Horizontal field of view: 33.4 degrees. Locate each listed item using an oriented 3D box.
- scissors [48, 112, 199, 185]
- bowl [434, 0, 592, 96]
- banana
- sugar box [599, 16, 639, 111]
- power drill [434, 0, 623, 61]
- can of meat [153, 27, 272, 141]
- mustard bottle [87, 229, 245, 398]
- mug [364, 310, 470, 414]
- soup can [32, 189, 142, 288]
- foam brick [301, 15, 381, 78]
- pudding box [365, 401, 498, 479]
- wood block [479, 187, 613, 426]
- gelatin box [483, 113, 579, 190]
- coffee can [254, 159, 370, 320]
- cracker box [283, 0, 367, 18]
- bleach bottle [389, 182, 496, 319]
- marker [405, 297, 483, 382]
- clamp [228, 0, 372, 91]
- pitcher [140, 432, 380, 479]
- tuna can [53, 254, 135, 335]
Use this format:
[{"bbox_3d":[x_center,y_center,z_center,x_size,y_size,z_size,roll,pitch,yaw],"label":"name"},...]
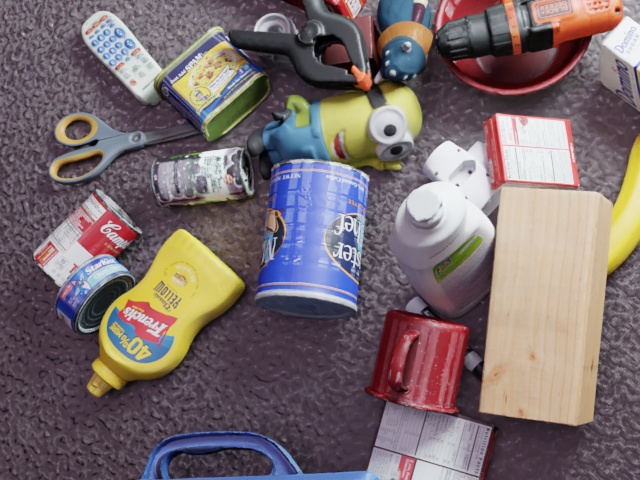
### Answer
[{"bbox_3d":[-0.220,-0.126,1.214,0.202,0.016,0.096,-24,67,3],"label":"scissors"},{"bbox_3d":[0.203,-0.215,1.110,0.162,0.055,0.162,-4,73,13],"label":"bowl"},{"bbox_3d":[0.284,-0.019,1.042,0.070,0.037,0.198,39,87,20],"label":"banana"},{"bbox_3d":[0.350,-0.134,1.029,0.176,0.093,0.048,39,86,22],"label":"sugar box"},{"bbox_3d":[0.195,-0.275,1.070,0.184,0.057,0.187,-10,75,7],"label":"power drill"},{"bbox_3d":[-0.116,-0.170,1.175,0.102,0.057,0.084,-43,70,-9],"label":"can of meat"},{"bbox_3d":[-0.174,0.088,1.117,0.096,0.058,0.191,41,87,19],"label":"mustard bottle"},{"bbox_3d":[0.090,0.113,1.002,0.093,0.117,0.081,12,91,26],"label":"mug"},{"bbox_3d":[-0.253,0.004,1.157,0.102,0.068,0.068,-45,69,-1],"label":"soup can"},{"bbox_3d":[0.024,-0.204,1.155,0.078,0.051,0.053,-6,74,13],"label":"foam brick"},{"bbox_3d":[0.105,0.207,1.021,0.114,0.039,0.090,14,78,16],"label":"pudding box"},{"bbox_3d":[0.210,0.060,0.983,0.090,0.090,0.206,5,86,24],"label":"wood block"},{"bbox_3d":[0.210,-0.085,1.063,0.089,0.030,0.073,2,71,-20],"label":"gelatin box"},{"bbox_3d":[-0.007,0.001,1.076,0.103,0.102,0.140,2,74,15],"label":"coffee can"},{"bbox_3d":[0.012,-0.368,1.196,0.164,0.072,0.213,29,84,20],"label":"cracker box"},{"bbox_3d":[0.117,0.000,0.965,0.068,0.250,0.102,42,87,21],"label":"bleach bottle"},{"bbox_3d":[0.133,0.103,1.055,0.020,0.020,0.121,-45,69,-2],"label":"marker"},{"bbox_3d":[-0.004,-0.220,1.109,0.172,0.039,0.120,34,97,22],"label":"clamp"},{"bbox_3d":[-0.059,0.269,0.991,0.243,0.145,0.149,-9,112,13],"label":"pitcher"},{"bbox_3d":[-0.237,0.059,1.127,0.034,0.086,0.086,39,86,19],"label":"tuna can"}]
